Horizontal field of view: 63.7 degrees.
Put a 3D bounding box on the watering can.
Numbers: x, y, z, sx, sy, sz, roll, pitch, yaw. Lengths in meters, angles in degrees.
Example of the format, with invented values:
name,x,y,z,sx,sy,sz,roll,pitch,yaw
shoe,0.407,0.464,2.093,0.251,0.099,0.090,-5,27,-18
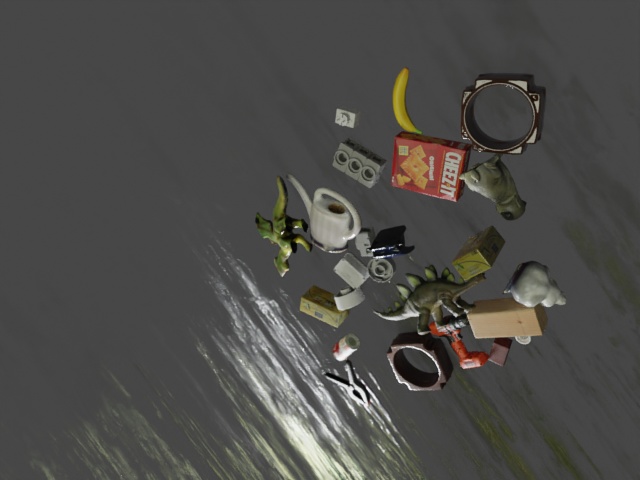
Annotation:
name,x,y,z,sx,sy,sz,roll,pitch,yaw
watering can,0.005,-0.090,1.793,0.351,0.105,0.219,31,129,34

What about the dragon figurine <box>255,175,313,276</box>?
name,x,y,z,sx,sy,sz,roll,pitch,yaw
dragon figurine,-0.165,-0.051,1.928,0.243,0.124,0.404,3,115,42

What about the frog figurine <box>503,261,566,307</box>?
name,x,y,z,sx,sy,sz,roll,pitch,yaw
frog figurine,0.626,0.138,1.466,0.160,0.140,0.120,30,144,18
